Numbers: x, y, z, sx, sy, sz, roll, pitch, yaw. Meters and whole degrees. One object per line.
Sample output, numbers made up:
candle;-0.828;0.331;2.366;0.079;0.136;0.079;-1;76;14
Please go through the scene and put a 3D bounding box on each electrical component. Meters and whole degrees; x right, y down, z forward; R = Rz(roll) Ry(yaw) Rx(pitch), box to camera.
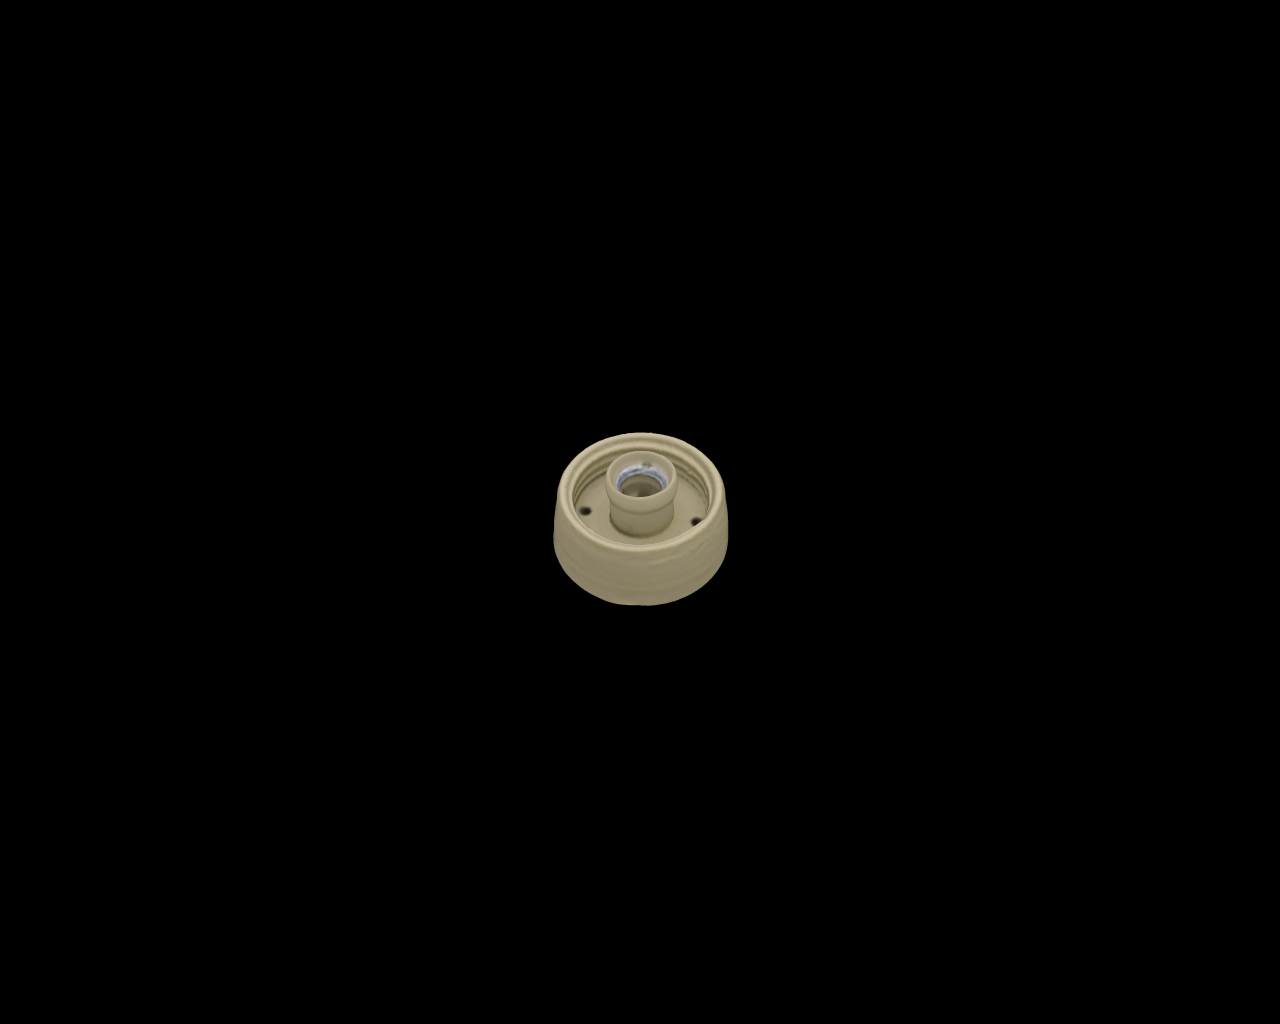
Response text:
electrical component;0.001;-0.003;0.650;0.108;0.108;0.060;0;-42;0
